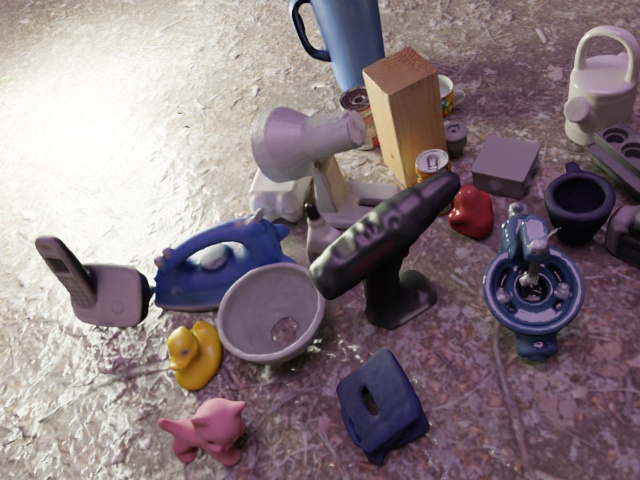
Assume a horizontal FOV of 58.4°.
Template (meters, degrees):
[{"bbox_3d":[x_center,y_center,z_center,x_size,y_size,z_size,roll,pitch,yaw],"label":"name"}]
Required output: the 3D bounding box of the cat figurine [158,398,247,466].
[{"bbox_3d":[-0.151,0.248,0.757,0.127,0.118,0.067,-4,52,15],"label":"cat figurine"}]

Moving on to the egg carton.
[{"bbox_3d":[-0.066,-0.101,1.038,0.107,0.069,0.150,1,53,19],"label":"egg carton"}]

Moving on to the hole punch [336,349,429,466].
[{"bbox_3d":[0.075,0.211,0.730,0.101,0.091,0.108,-26,49,-3],"label":"hole punch"}]

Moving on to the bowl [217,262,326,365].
[{"bbox_3d":[-0.064,0.121,0.858,0.167,0.075,0.167,-9,51,11],"label":"bowl"}]

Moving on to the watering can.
[{"bbox_3d":[0.446,-0.243,0.903,0.100,0.194,0.173,8,56,23],"label":"watering can"}]

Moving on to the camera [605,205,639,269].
[{"bbox_3d":[0.488,-0.025,0.778,0.137,0.101,0.142,-43,52,-17],"label":"camera"}]

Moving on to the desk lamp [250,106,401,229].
[{"bbox_3d":[0.012,-0.124,0.936,0.202,0.214,0.118,5,55,22],"label":"desk lamp"}]

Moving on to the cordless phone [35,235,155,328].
[{"bbox_3d":[-0.367,0.062,0.930,0.147,0.185,0.094,0,53,18],"label":"cordless phone"}]

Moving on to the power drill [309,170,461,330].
[{"bbox_3d":[0.102,0.027,0.790,0.230,0.209,0.075,-31,50,-8],"label":"power drill"}]

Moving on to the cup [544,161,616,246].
[{"bbox_3d":[0.372,-0.047,0.837,0.091,0.095,0.117,-6,51,14],"label":"cup"}]

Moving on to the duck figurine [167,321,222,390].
[{"bbox_3d":[-0.195,0.162,0.860,0.077,0.086,0.104,1,53,19],"label":"duck figurine"}]

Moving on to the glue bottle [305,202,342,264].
[{"bbox_3d":[0.008,0.003,0.863,0.077,0.173,0.037,18,60,29],"label":"glue bottle"}]

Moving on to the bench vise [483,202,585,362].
[{"bbox_3d":[0.256,0.023,0.736,0.121,0.220,0.207,-20,49,2],"label":"bench vise"}]

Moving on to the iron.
[{"bbox_3d":[-0.175,0.031,0.921,0.258,0.142,0.118,-19,49,2],"label":"iron"}]

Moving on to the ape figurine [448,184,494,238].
[{"bbox_3d":[0.233,-0.051,0.887,0.078,0.092,0.076,-22,49,0],"label":"ape figurine"}]
